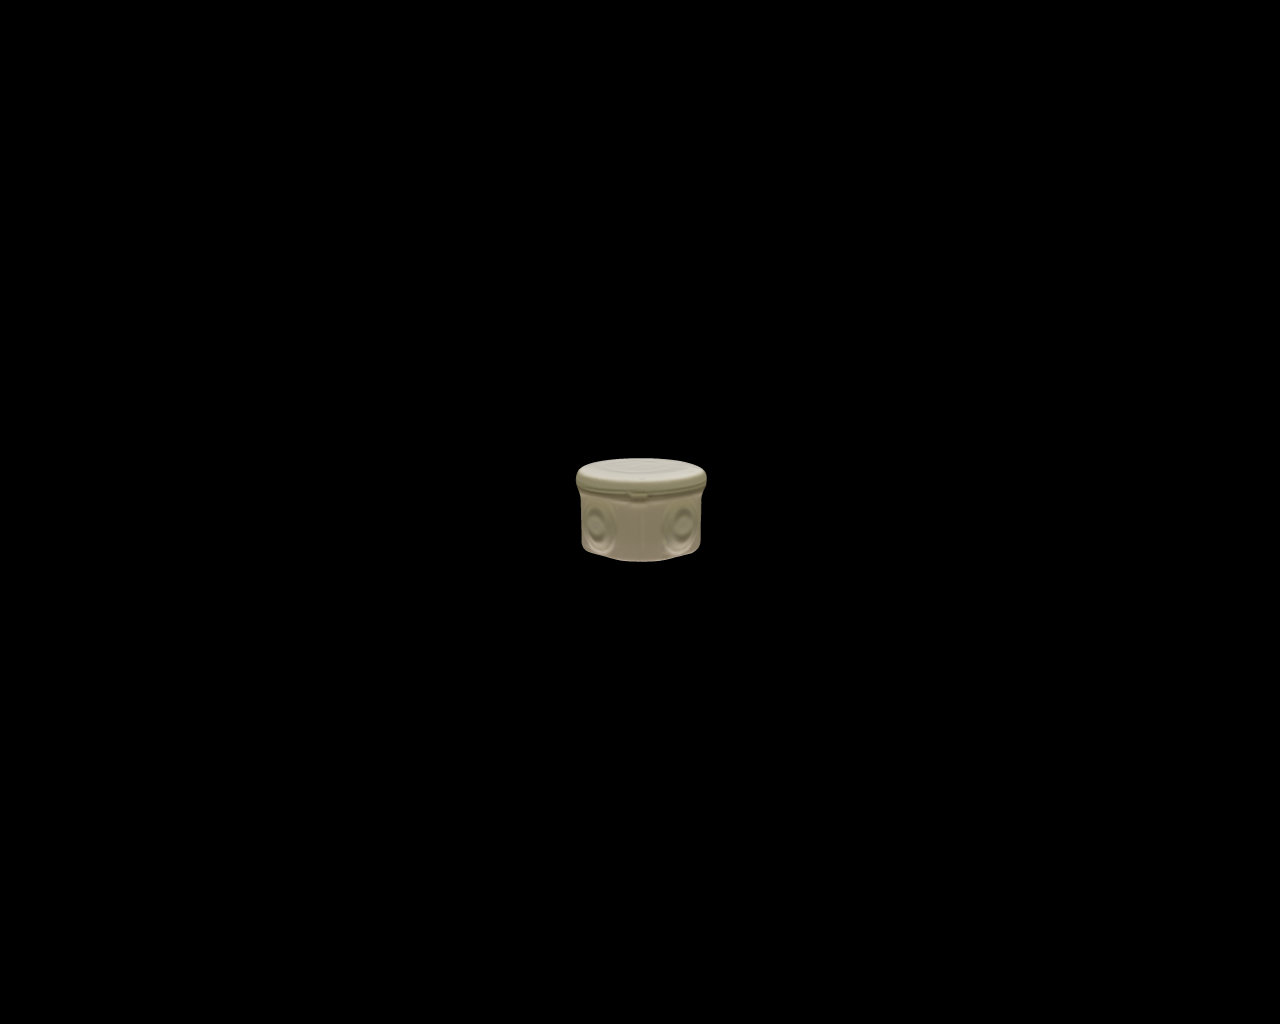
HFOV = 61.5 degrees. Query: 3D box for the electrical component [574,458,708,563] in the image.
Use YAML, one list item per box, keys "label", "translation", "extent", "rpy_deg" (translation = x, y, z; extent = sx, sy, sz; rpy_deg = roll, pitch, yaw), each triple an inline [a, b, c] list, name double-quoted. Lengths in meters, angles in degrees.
- label: "electrical component"
  translation: [0.001, -0.003, 0.650]
  extent: [0.080, 0.051, 0.080]
  rpy_deg: [0, 13, 0]
